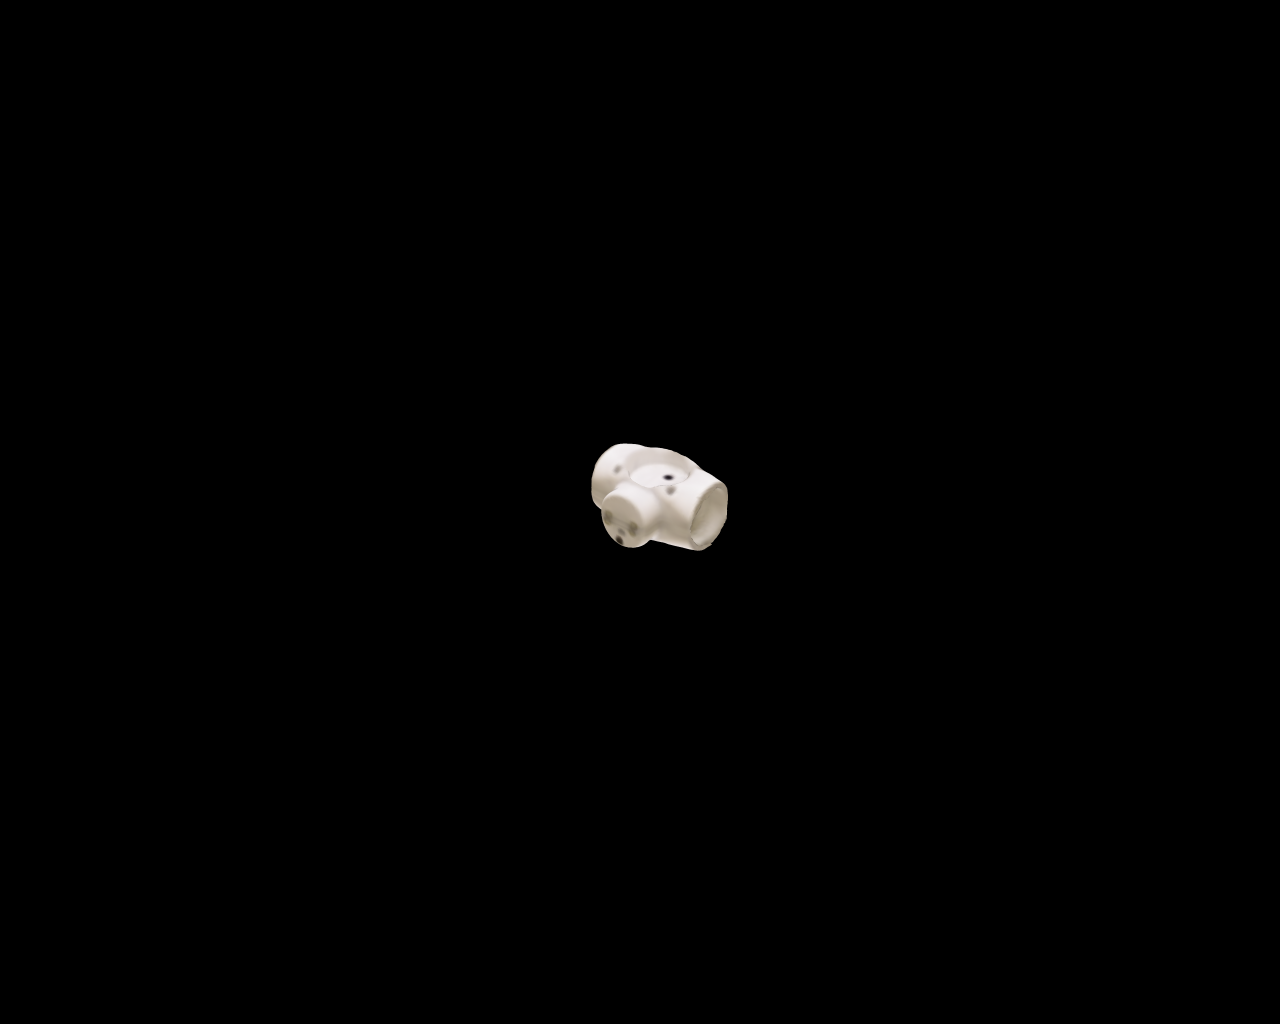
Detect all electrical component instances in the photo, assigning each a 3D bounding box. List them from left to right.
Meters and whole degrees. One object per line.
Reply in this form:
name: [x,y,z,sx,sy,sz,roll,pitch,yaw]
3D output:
electrical component: [0.001,-0.003,0.650,0.077,0.044,0.079,24,41,31]
